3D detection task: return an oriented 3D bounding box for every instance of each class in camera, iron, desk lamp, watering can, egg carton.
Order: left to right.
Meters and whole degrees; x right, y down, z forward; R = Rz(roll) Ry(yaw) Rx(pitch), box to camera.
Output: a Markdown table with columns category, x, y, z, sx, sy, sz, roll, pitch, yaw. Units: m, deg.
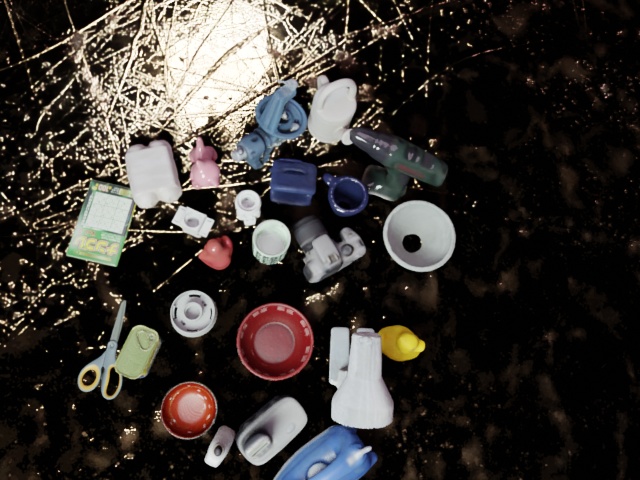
| category | x | y | z | sx | sy | sz | roll | pitch | yaw |
| --- | --- | --- | --- | --- | --- | --- | --- | --- | --- |
| egg carton | -0.370 | -0.146 | 1.267 | 0.107 | 0.069 | 0.150 | -15 | 78 | -11 |
| iron | -0.006 | 0.468 | 1.120 | 0.258 | 0.141 | 0.118 | -32 | 82 | -15 |
| camera | 0.012 | 0.005 | 1.266 | 0.143 | 0.100 | 0.137 | -29 | 81 | -14 |
| watering can | 0.037 | -0.299 | 1.301 | 0.101 | 0.194 | 0.173 | -42 | 84 | -16 |
| desk lamp | 0.077 | 0.267 | 1.147 | 0.118 | 0.213 | 0.203 | 3 | 75 | -7 |

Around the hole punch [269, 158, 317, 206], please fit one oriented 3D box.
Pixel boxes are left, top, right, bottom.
| category | x | y | z | sx | sy | sz | roll | pitch | yaw |
| --- | --- | --- | --- | --- | --- | --- | --- | --- | --- |
| hole punch | -0.062 | -0.139 | 1.298 | 0.109 | 0.091 | 0.101 | 6 | 75 | -6 |

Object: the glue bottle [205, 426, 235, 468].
| category | x | y | z | sx | sy | sz | roll | pitch | yaw |
| --- | --- | --- | --- | --- | --- | --- | --- | --- | --- |
| glue bottle | -0.193 | 0.400 | 1.095 | 0.037 | 0.173 | 0.078 | 26 | 73 | 0 |

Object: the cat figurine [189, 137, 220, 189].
| category | x | y | z | sx | sy | sz | roll | pitch | yaw |
| --- | --- | --- | --- | --- | --- | --- | --- | --- | --- |
| cat figurine | -0.256 | -0.164 | 1.263 | 0.067 | 0.117 | 0.128 | -9 | 77 | -10 |

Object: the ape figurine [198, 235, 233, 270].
| category | x | y | z | sx | sy | sz | roll | pitch | yaw |
| --- | --- | --- | --- | --- | --- | --- | --- | --- | --- |
| ape figurine | -0.224 | 0.023 | 1.232 | 0.078 | 0.092 | 0.076 | -15 | 78 | -11 |

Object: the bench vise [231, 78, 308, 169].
| category | x | y | z | sx | sy | sz | roll | pitch | yaw |
| --- | --- | --- | --- | --- | --- | --- | --- | --- | --- |
| bench vise | -0.100 | -0.249 | 1.255 | 0.121 | 0.219 | 0.207 | 27 | 73 | 0 |

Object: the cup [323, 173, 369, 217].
| category | x | y | z | sx | sy | sz | roll | pitch | yaw |
| --- | --- | --- | --- | --- | --- | --- | --- | --- | --- |
| cup | 0.047 | -0.097 | 1.301 | 0.117 | 0.095 | 0.092 | 41 | 74 | 4 |

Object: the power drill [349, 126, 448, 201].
| category | x | y | z | sx | sy | sz | roll | pitch | yaw |
| --- | --- | --- | --- | --- | --- | --- | --- | --- | --- |
| power drill | 0.158 | -0.164 | 1.275 | 0.229 | 0.208 | 0.076 | 17 | 74 | -3 |

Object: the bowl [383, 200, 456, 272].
| category | x | y | z | sx | sy | sz | roll | pitch | yaw |
| --- | --- | --- | --- | --- | --- | --- | --- | --- | --- |
| bowl | 0.219 | -0.002 | 1.310 | 0.167 | 0.074 | 0.167 | 2 | 75 | -7 |

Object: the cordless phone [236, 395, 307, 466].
| category | x | y | z | sx | sy | sz | roll | pitch | yaw |
| --- | --- | --- | --- | --- | --- | --- | --- | --- | --- |
| cordless phone | -0.092 | 0.370 | 1.111 | 0.148 | 0.185 | 0.094 | -42 | 84 | -16 |

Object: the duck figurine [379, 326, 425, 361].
| category | x | y | z | sx | sy | sz | roll | pitch | yaw |
| --- | --- | --- | --- | --- | --- | --- | --- | --- | --- |
| duck figurine | 0.178 | 0.221 | 1.240 | 0.104 | 0.086 | 0.077 | 17 | 74 | -3 |
